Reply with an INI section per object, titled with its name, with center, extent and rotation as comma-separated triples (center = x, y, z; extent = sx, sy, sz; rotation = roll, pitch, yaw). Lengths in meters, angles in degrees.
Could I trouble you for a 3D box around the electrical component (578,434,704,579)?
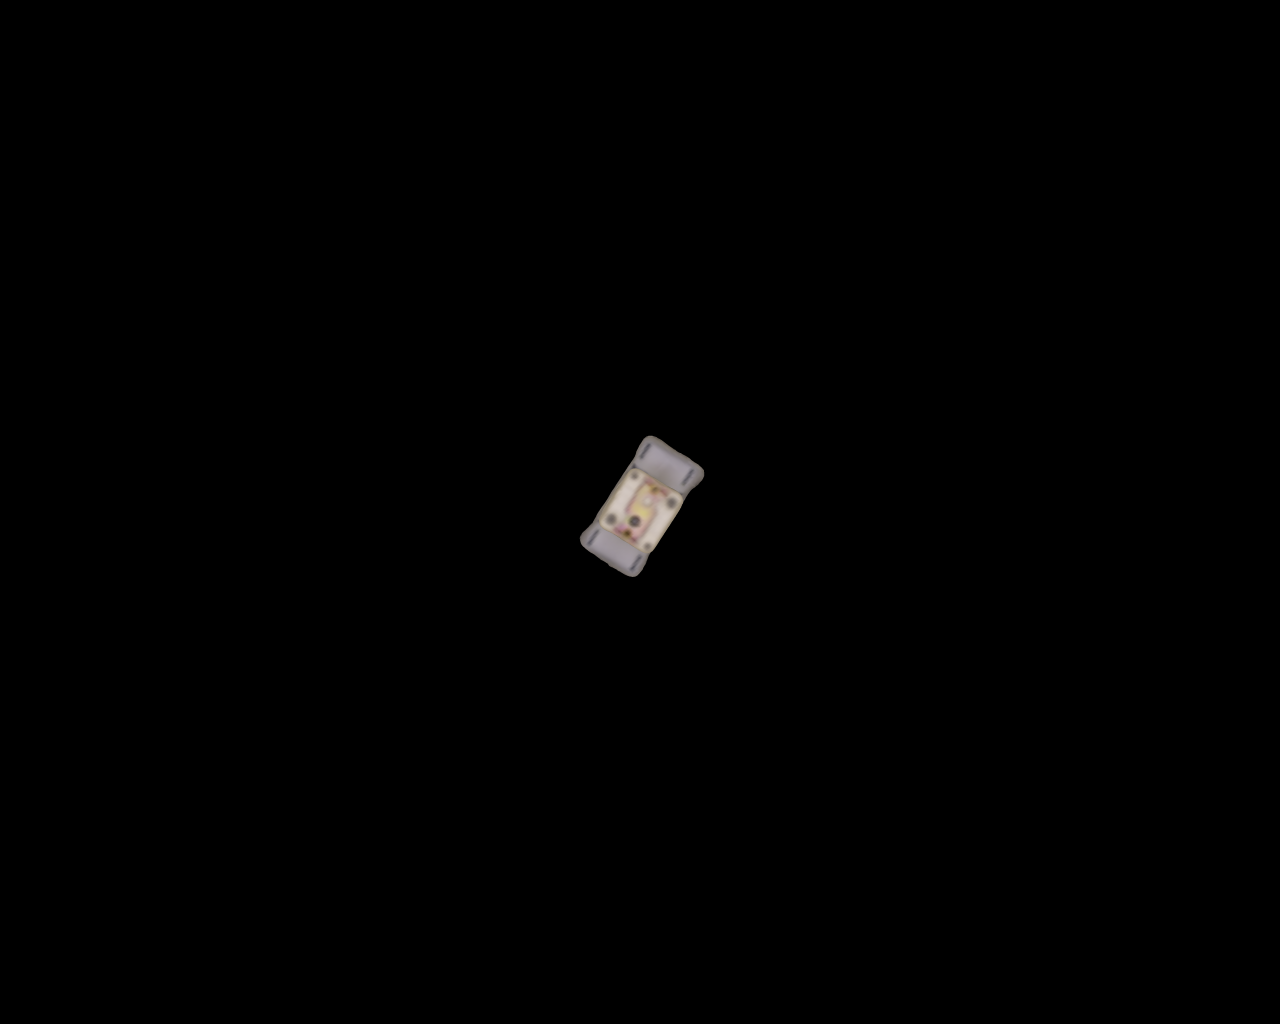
[electrical component]
center = 0.001, -0.003, 0.650
extent = 0.042, 0.081, 0.064
rotation = 32, 4, -2
